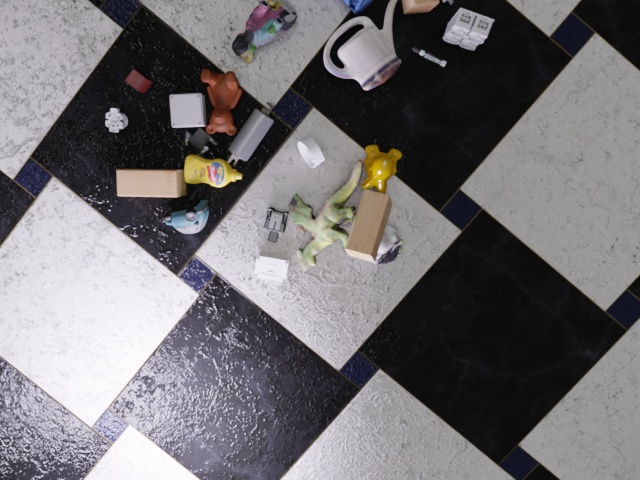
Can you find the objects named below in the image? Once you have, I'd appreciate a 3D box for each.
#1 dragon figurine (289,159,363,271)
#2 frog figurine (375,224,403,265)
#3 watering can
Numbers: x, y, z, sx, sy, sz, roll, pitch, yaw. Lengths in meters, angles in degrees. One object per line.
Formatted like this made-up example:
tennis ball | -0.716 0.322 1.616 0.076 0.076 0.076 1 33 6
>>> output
dragon figurine | 0.005 -0.086 1.710 0.243 0.123 0.405 13 105 15
frog figurine | 0.198 -0.001 1.739 0.136 0.122 0.162 -50 57 16
watering can | 0.179 -0.629 1.655 0.348 0.104 0.224 -38 95 -3
